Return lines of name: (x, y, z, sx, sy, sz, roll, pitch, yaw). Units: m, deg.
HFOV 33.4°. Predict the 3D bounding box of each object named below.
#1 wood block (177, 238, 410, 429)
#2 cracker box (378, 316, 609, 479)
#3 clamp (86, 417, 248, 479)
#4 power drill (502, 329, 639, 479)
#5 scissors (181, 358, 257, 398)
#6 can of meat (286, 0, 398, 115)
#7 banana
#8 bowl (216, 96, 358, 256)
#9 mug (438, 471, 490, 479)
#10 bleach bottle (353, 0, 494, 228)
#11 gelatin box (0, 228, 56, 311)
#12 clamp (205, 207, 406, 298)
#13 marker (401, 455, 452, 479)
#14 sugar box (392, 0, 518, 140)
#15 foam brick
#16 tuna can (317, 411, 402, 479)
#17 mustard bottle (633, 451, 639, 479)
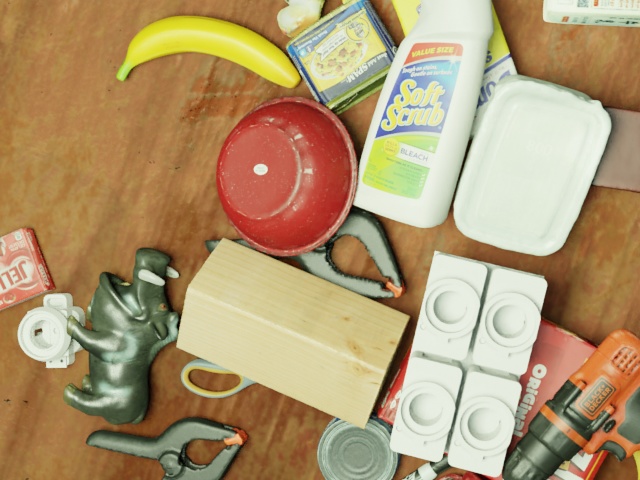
wood block: (-0.027, 0.091, 1.063, 0.206, 0.090, 0.091, 22, 131, 8)
cracker box: (0.187, 0.150, 1.053, 0.214, 0.072, 0.164, 28, 97, 7)
clamp: (-0.164, 0.229, 1.133, 0.171, 0.039, 0.120, -31, 93, 5)
power drill: (0.285, 0.203, 0.979, 0.187, 0.057, 0.184, 40, 95, 1)
scissors: (-0.049, 0.123, 1.120, 0.202, 0.016, 0.096, -5, 91, 10)
can of meat: (0.027, -0.184, 1.074, 0.102, 0.057, 0.084, -31, 86, 9)
banana: (-0.116, -0.198, 1.110, 0.198, 0.037, 0.070, 4, 111, 11)
bowl: (-0.046, -0.065, 1.047, 0.162, 0.055, 0.162, -1, 88, 28)
mug: (0.156, 0.277, 1.063, 0.117, 0.093, 0.081, 29, 92, 44)
bleach bottle: (0.101, -0.144, 1.014, 0.103, 0.068, 0.251, 21, 110, 25)
gelatin box: (-0.342, 0.036, 1.158, 0.089, 0.030, 0.073, -21, 89, 10)
clamp: (-0.007, 0.001, 1.097, 0.210, 0.036, 0.165, 42, 100, 10)
marker: (0.091, 0.253, 1.100, 0.121, 0.020, 0.020, -36, 86, 9)
sugar box: (0.138, -0.189, 1.061, 0.093, 0.048, 0.176, -21, 88, 10)
foam brick: (0.292, -0.087, 1.036, 0.051, 0.053, 0.078, 8, 95, 9)
tuna can: (0.040, 0.219, 1.100, 0.086, 0.033, 0.086, 0, 93, 9)
mustard bottle: (0.352, 0.256, 1.036, 0.096, 0.058, 0.191, -3, 92, -1)
